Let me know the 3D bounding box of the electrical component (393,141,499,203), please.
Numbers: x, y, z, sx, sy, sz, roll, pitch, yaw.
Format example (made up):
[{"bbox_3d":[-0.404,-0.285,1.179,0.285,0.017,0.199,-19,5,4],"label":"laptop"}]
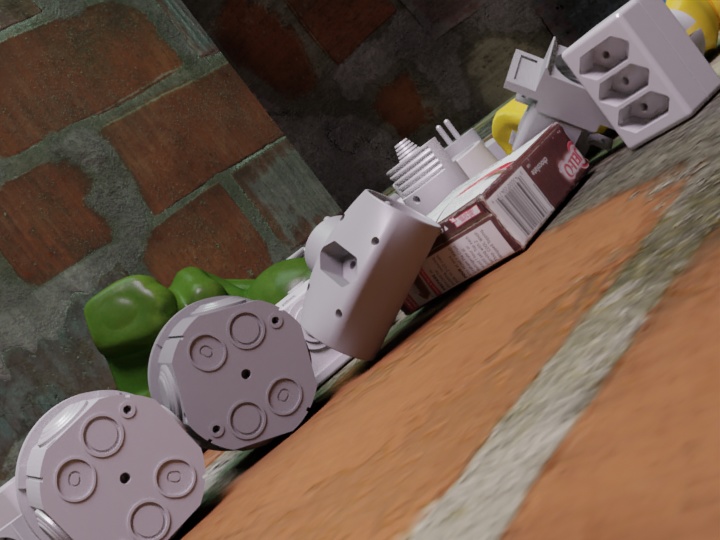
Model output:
[{"bbox_3d":[0.057,-0.049,0.774,0.108,0.060,0.108,-37,4,3],"label":"electrical component"}]

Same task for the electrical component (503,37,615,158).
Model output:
[{"bbox_3d":[0.122,-0.094,0.635,0.042,0.081,0.063,-66,-3,-51],"label":"electrical component"}]

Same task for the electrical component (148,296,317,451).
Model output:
[{"bbox_3d":[-0.064,0.052,0.543,0.080,0.080,0.051,-39,9,-19],"label":"electrical component"}]

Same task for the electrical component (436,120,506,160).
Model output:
[{"bbox_3d":[0.088,-0.091,0.878,0.052,0.073,0.138,-39,4,-17],"label":"electrical component"}]

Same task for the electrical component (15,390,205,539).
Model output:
[{"bbox_3d":[-0.114,0.095,0.494,0.080,0.080,0.051,-39,10,-26],"label":"electrical component"}]

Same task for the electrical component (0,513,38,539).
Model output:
[{"bbox_3d":[-0.201,0.170,0.670,0.081,0.042,0.064,-35,1,21],"label":"electrical component"}]

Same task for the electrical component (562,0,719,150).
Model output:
[{"bbox_3d":[0.162,-0.117,0.585,0.077,0.065,0.047,-40,5,-35],"label":"electrical component"}]

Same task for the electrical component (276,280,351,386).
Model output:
[{"bbox_3d":[-0.038,0.042,0.645,0.100,0.048,0.100,-39,4,-23],"label":"electrical component"}]

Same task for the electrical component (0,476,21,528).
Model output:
[{"bbox_3d":[-0.246,0.182,0.806,0.113,0.057,0.078,-35,5,36],"label":"electrical component"}]

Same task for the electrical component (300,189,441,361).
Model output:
[{"bbox_3d":[-0.004,-0.004,0.562,0.079,0.043,0.077,38,105,51],"label":"electrical component"}]

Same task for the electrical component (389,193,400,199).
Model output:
[{"bbox_3d":[0.010,-0.024,0.969,0.056,0.050,0.089,-39,4,-25],"label":"electrical component"}]

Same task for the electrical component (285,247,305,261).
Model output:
[{"bbox_3d":[-0.059,0.030,0.869,0.061,0.061,0.096,-36,4,18],"label":"electrical component"}]

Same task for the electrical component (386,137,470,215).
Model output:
[{"bbox_3d":[0.050,-0.050,0.696,0.043,0.081,0.043,-37,4,3],"label":"electrical component"}]
